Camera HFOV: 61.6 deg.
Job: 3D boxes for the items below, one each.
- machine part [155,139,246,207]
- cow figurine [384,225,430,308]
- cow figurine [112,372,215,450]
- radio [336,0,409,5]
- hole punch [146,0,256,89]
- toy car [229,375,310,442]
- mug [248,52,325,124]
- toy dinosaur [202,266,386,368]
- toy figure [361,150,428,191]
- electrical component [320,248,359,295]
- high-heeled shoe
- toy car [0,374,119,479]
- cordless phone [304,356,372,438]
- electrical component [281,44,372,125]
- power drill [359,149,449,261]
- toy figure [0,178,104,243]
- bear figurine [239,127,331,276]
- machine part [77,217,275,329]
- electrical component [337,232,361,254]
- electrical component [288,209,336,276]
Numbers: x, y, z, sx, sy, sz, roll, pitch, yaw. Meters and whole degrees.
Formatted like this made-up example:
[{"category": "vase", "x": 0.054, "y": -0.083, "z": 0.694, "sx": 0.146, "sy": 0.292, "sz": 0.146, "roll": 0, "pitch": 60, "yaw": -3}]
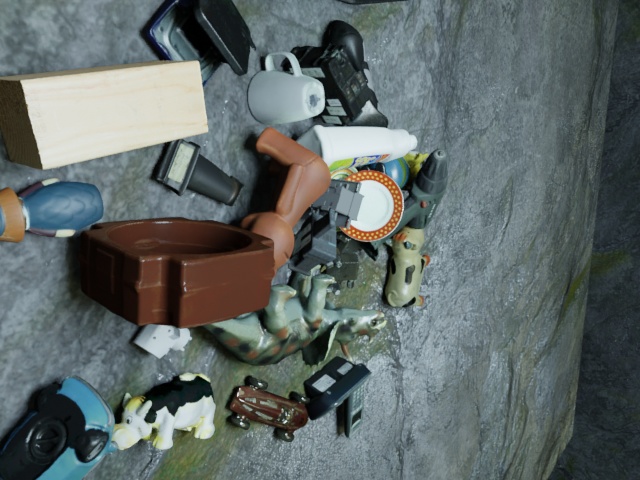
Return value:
[{"category": "machine part", "x": -0.168, "y": -0.091, "z": 0.764, "sx": 0.138, "sy": 0.039, "sz": 0.084, "roll": 24, "pitch": 74, "yaw": -48}, {"category": "cow figurine", "x": 0.188, "y": 0.056, "z": 1.195, "sx": 0.127, "sy": 0.086, "sz": 0.194, "roll": -2, "pitch": 103, "yaw": -56}, {"category": "cow figurine", "x": -0.224, "y": 0.242, "z": 0.769, "sx": 0.167, "sy": 0.068, "sz": 0.098, "roll": 11, "pitch": 87, "yaw": -54}, {"category": "radio", "x": 0.031, "y": -0.420, "z": 0.828, "sx": 0.229, "sy": 0.131, "sz": 0.073, "roll": -10, "pitch": 109, "yaw": -48}, {"category": "hole punch", "x": -0.153, "y": -0.271, "z": 0.705, "sx": 0.142, "sy": 0.092, "sz": 0.116, "roll": 48, "pitch": 34, "yaw": -42}, {"category": "toy car", "x": -0.085, "y": 0.306, "z": 0.967, "sx": 0.202, "sy": 0.053, "sz": 0.089, "roll": 41, "pitch": 73, "yaw": -49}, {"category": "mug", "x": -0.045, "y": -0.227, "z": 0.814, "sx": 0.081, "sy": 0.107, "sz": 0.109, "roll": -20, "pitch": 118, "yaw": -47}, {"category": "toy dinosaur", "x": -0.071, "y": 0.145, "z": 0.892, "sx": 0.405, "sy": 0.131, "sz": 0.192, "roll": -6, "pitch": 108, "yaw": -41}, {"category": "toy figure", "x": 0.153, "y": -0.136, "z": 1.098, "sx": 0.180, "sy": 0.082, "sz": 0.089, "roll": -25, "pitch": 131, "yaw": -49}, {"category": "electrical component", "x": 0.035, "y": 0.061, "z": 1.018, "sx": 0.045, "sy": 0.078, "sz": 0.102, "roll": -93, "pitch": -170, "yaw": -46}, {"category": "high-heeled shoe", "x": 0.058, "y": -0.272, "z": 0.981, "sx": 0.086, "sy": 0.145, "sz": 0.248, "roll": -22, "pitch": 154, "yaw": -6}, {"category": "toy car", "x": -0.309, "y": 0.255, "z": 0.650, "sx": 0.161, "sy": 0.109, "sz": 0.102, "roll": -52, "pitch": 154, "yaw": -14}, {"category": "cordless phone", "x": 0.038, "y": 0.348, "z": 1.102, "sx": 0.146, "sy": 0.089, "sz": 0.184, "roll": -29, "pitch": 126, "yaw": -42}, {"category": "electrical component", "x": 0.015, "y": -0.248, "z": 0.873, "sx": 0.058, "sy": 0.115, "sz": 0.134, "roll": -53, "pitch": 135, "yaw": -19}, {"category": "power drill", "x": 0.158, "y": -0.063, "z": 1.050, "sx": 0.207, "sy": 0.086, "sz": 0.231, "roll": -42, "pitch": 160, "yaw": -12}, {"category": "toy figure", "x": -0.319, "y": -0.028, "z": 0.587, "sx": 0.154, "sy": 0.064, "sz": 0.057, "roll": -16, "pitch": 150, "yaw": -42}, {"category": "bear figurine", "x": -0.071, "y": -0.049, "z": 0.814, "sx": 0.196, "sy": 0.132, "sz": 0.120, "roll": -57, "pitch": 160, "yaw": -9}, {"category": "machine part", "x": -0.172, "y": 0.034, "z": 0.665, "sx": 0.201, "sy": 0.201, "sz": 0.087, "roll": -11, "pitch": 111, "yaw": -48}, {"category": "electrical component", "x": 0.051, "y": 0.020, "z": 1.053, "sx": 0.094, "sy": 0.021, "sz": 0.063, "roll": 28, "pitch": 95, "yaw": -49}, {"category": "electrical component", "x": -0.002, "y": -0.003, "z": 0.842, "sx": 0.047, "sy": 0.119, "sz": 0.075, "roll": 23, "pitch": 46, "yaw": -30}]
